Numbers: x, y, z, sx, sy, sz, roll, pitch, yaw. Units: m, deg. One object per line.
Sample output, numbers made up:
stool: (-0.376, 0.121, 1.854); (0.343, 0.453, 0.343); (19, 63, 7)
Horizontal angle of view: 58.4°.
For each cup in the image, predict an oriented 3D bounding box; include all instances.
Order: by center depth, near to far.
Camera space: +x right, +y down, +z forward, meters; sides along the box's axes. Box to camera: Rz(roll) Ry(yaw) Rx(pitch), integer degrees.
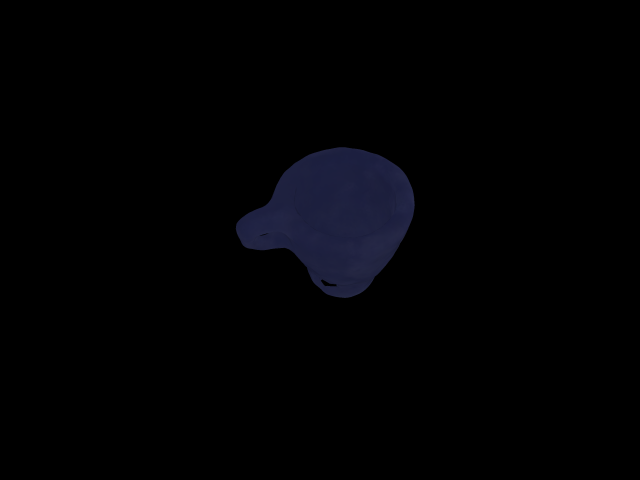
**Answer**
cup: (0.004, 0.001, 0.400); (0.118, 0.095, 0.091); (-15, 54, -11)
